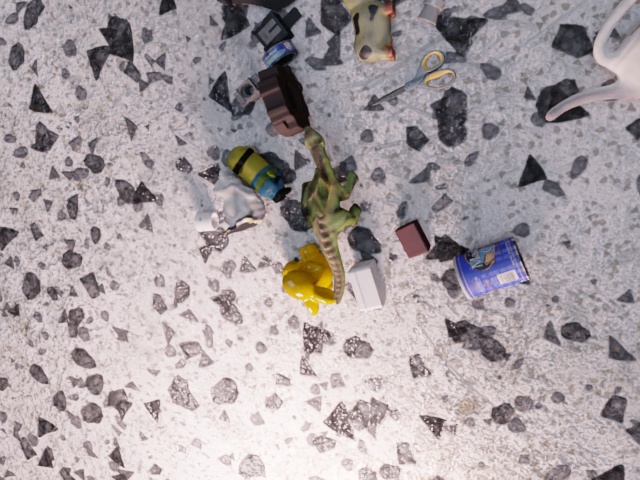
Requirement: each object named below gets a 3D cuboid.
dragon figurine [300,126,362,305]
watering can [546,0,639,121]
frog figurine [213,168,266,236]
[{"bbox_3d":[0.004,-0.059,1.178,0.122,0.414,0.241,-8,-11,23],"label":"dragon figurine"},{"bbox_3d":[0.628,-0.334,0.999,0.225,0.343,0.105,37,19,9],"label":"watering can"},{"bbox_3d":[-0.212,-0.108,1.336,0.123,0.161,0.135,-12,-12,-24],"label":"frog figurine"}]
